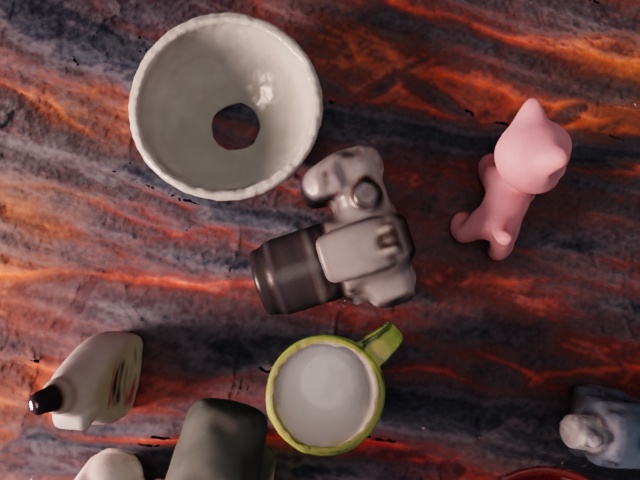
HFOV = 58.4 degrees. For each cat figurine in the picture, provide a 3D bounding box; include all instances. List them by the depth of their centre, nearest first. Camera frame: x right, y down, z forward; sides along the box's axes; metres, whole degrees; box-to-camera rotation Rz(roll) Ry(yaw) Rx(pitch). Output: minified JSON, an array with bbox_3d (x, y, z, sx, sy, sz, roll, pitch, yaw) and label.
[{"bbox_3d":[0.174,-0.051,0.500,0.067,0.117,0.128,22,85,1],"label":"cat figurine"}]

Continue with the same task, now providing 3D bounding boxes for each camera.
[{"bbox_3d":[0.005,0.002,0.502,0.137,0.101,0.143,-18,86,-2],"label":"camera"}]

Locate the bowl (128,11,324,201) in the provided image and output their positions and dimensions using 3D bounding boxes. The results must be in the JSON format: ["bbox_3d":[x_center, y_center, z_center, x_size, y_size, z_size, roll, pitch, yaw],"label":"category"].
[{"bbox_3d":[-0.080,-0.113,0.523,0.167,0.074,0.167,0,85,-1],"label":"bowl"}]

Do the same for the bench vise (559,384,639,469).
[{"bbox_3d":[0.303,0.174,0.432,0.207,0.219,0.121,-11,85,-2],"label":"bench vise"}]

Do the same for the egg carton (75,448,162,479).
[{"bbox_3d":[-0.187,0.262,0.492,0.107,0.069,0.150,31,85,2],"label":"egg carton"}]

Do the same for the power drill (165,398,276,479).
[{"bbox_3d":[-0.083,0.228,0.427,0.075,0.208,0.230,10,85,1],"label":"power drill"}]

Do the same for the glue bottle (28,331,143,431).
[{"bbox_3d":[-0.184,0.116,0.453,0.037,0.173,0.078,3,85,0],"label":"glue bottle"}]
